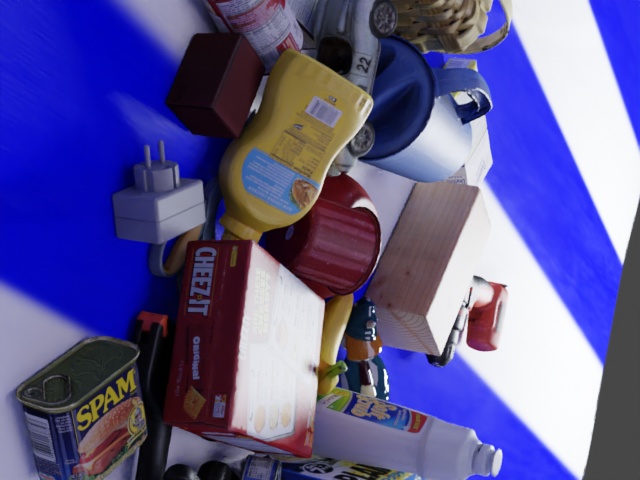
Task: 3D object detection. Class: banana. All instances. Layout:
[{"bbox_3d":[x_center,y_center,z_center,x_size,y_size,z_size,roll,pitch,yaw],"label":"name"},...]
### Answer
[{"bbox_3d":[0.010,0.117,1.153,0.037,0.070,0.197,48,16,-15],"label":"banana"}]

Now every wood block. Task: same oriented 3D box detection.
[{"bbox_3d":[0.139,0.032,1.356,0.206,0.090,0.090,-63,147,-31],"label":"wood block"}]

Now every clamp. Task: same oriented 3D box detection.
[{"bbox_3d":[-0.105,0.247,0.956,0.210,0.036,0.164,-58,150,-75],"label":"clamp"},{"bbox_3d":[-0.139,0.147,0.938,0.120,0.039,0.171,-58,142,-51],"label":"clamp"}]

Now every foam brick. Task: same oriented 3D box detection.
[{"bbox_3d":[-0.091,-0.137,0.941,0.051,0.053,0.078,48,57,-54],"label":"foam brick"}]

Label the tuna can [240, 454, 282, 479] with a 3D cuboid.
[{"bbox_3d":[-0.061,0.254,1.038,0.086,0.034,0.086,10,89,-86],"label":"tuna can"}]

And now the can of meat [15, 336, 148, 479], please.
[{"bbox_3d":[-0.184,0.138,0.841,0.101,0.058,0.084,-39,132,-50],"label":"can of meat"}]

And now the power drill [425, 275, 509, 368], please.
[{"bbox_3d":[0.210,0.106,1.535,0.187,0.057,0.184,34,67,-58],"label":"power drill"}]

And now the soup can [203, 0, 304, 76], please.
[{"bbox_3d":[-0.062,-0.205,0.960,0.068,0.069,0.102,-66,147,-26],"label":"soup can"}]

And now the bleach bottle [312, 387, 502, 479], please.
[{"bbox_3d":[0.067,0.200,1.101,0.102,0.251,0.068,-13,108,-59],"label":"bleach bottle"}]

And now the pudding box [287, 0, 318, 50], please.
[{"bbox_3d":[-0.023,-0.251,1.050,0.113,0.039,0.090,36,67,-56],"label":"pudding box"}]

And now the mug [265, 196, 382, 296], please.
[{"bbox_3d":[-0.007,0.001,1.056,0.081,0.117,0.093,18,78,-35],"label":"mug"}]

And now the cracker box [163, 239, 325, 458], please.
[{"bbox_3d":[-0.063,0.107,0.986,0.213,0.072,0.164,43,49,-65],"label":"cracker box"}]

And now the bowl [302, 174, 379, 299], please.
[{"bbox_3d":[0.021,-0.005,1.171,0.161,0.055,0.162,-21,115,-57],"label":"bowl"}]

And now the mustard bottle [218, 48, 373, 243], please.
[{"bbox_3d":[-0.037,-0.070,0.973,0.096,0.058,0.192,28,96,-31],"label":"mustard bottle"}]

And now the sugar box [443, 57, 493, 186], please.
[{"bbox_3d":[0.191,-0.150,1.452,0.093,0.048,0.176,-56,145,-39],"label":"sugar box"}]

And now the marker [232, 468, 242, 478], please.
[{"bbox_3d":[-0.104,0.284,1.055,0.121,0.020,0.020,-66,147,-26],"label":"marker"}]

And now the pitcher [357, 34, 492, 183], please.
[{"bbox_3d":[0.102,-0.135,1.179,0.145,0.149,0.242,-57,159,7],"label":"pitcher"}]

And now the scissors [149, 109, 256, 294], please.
[{"bbox_3d":[-0.096,-0.027,0.997,0.201,0.016,0.096,-56,143,-39],"label":"scissors"}]
